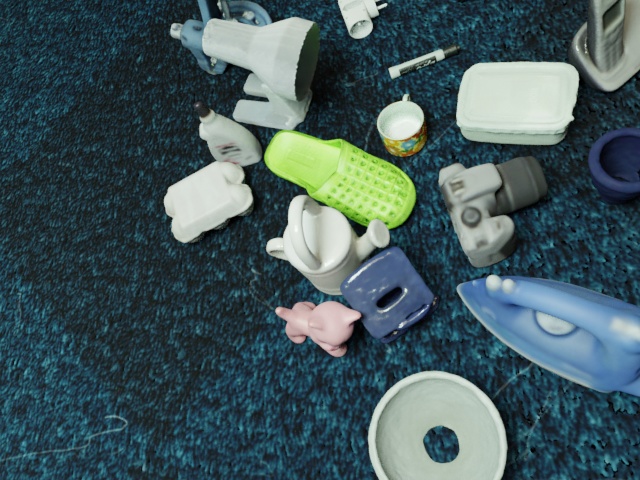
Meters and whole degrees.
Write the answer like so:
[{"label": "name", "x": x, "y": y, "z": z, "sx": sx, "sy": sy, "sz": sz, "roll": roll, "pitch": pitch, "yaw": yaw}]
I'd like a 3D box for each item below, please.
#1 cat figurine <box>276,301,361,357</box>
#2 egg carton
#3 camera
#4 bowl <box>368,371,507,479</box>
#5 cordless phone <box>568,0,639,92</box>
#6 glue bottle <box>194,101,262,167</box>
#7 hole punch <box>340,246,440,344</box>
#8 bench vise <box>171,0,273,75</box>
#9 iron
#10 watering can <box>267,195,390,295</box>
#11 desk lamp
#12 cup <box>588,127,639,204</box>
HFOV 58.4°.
[{"label": "cat figurine", "x": -0.002, "y": 0.116, "z": 0.798, "sx": 0.127, "sy": 0.118, "sz": 0.067, "roll": 12, "pitch": 74, "yaw": 23}, {"label": "egg carton", "x": -0.186, "y": -0.064, "z": 0.959, "sx": 0.150, "sy": 0.069, "sz": 0.107, "roll": -29, "pitch": 63, "yaw": 6}, {"label": "camera", "x": 0.245, "y": -0.056, "z": 0.792, "sx": 0.136, "sy": 0.101, "sz": 0.143, "roll": -21, "pitch": 64, "yaw": 10}, {"label": "bowl", "x": 0.148, "y": 0.253, "z": 0.717, "sx": 0.167, "sy": 0.075, "sz": 0.167, "roll": -7, "pitch": 67, "yaw": 16}, {"label": "cordless phone", "x": 0.416, "y": -0.309, "z": 0.786, "sx": 0.147, "sy": 0.185, "sz": 0.094, "roll": -46, "pitch": 62, "yaw": -3}, {"label": "glue bottle", "x": -0.160, "y": -0.174, "z": 0.935, "sx": 0.078, "sy": 0.173, "sz": 0.037, "roll": -15, "pitch": 65, "yaw": 13}, {"label": "hole punch", "x": 0.098, "y": 0.077, "z": 0.795, "sx": 0.108, "sy": 0.091, "sz": 0.101, "roll": -36, "pitch": 62, "yaw": 2}, {"label": "bench vise", "x": -0.182, "y": -0.367, "z": 0.993, "sx": 0.207, "sy": 0.220, "sz": 0.121, "roll": -8, "pitch": 67, "yaw": 16}, {"label": "iron", "x": 0.282, "y": 0.089, "z": 0.699, "sx": 0.257, "sy": 0.142, "sz": 0.119, "roll": 21, "pitch": 77, "yaw": 25}, {"label": "watering can", "x": 0.007, "y": 0.001, "z": 0.797, "sx": 0.172, "sy": 0.194, "sz": 0.101, "roll": -25, "pitch": 63, "yaw": 8}, {"label": "desk lamp", "x": -0.083, "y": -0.270, "z": 0.924, "sx": 0.202, "sy": 0.214, "sz": 0.118, "roll": 12, "pitch": 74, "yaw": 23}, {"label": "cup", "x": 0.410, "y": -0.081, "z": 0.749, "sx": 0.117, "sy": 0.095, "sz": 0.092, "roll": 32, "pitch": 82, "yaw": 27}]
